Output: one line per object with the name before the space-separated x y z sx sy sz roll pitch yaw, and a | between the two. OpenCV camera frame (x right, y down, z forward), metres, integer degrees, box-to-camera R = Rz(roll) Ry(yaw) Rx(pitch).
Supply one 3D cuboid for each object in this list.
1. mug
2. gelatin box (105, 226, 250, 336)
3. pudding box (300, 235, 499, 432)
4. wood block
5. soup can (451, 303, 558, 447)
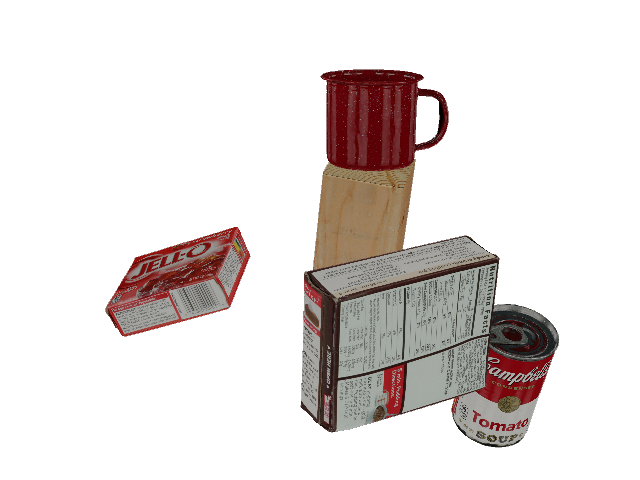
mug | 0.059 -0.110 0.975 0.117 0.081 0.093 0 16 -1
gelatin box | -0.101 0.029 0.764 0.089 0.030 0.073 -16 25 18
pudding box | 0.045 0.053 0.610 0.113 0.090 0.039 -13 28 -28
wood block | 0.044 0.011 1.188 0.090 0.206 0.090 11 27 9
soup can | 0.151 0.113 0.887 0.068 0.102 0.068 6 35 -5
